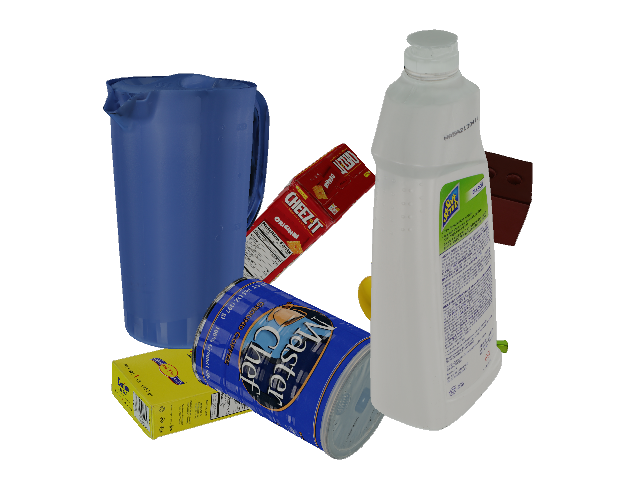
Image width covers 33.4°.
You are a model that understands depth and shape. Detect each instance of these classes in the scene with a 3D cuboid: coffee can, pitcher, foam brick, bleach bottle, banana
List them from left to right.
[{"bbox_3d":[-0.119,-0.032,0.984,0.149,0.243,0.145,0,14,-6],"label":"pitcher"},{"bbox_3d":[-0.020,0.102,0.878,0.140,0.103,0.102,24,12,29],"label":"coffee can"},{"bbox_3d":[0.090,0.080,1.057,0.069,0.037,0.198,2,18,-42],"label":"banana"},{"bbox_3d":[0.072,-0.008,0.661,0.068,0.251,0.102,17,36,30],"label":"bleach bottle"},{"bbox_3d":[0.131,-0.038,0.876,0.078,0.051,0.053,13,44,1],"label":"foam brick"}]

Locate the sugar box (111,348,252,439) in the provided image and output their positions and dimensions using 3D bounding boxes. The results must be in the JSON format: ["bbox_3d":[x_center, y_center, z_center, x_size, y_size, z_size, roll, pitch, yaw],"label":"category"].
[{"bbox_3d":[-0.109,0.137,1.063,0.175,0.048,0.093,-14,31,-31],"label":"sugar box"}]

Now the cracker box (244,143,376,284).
[{"bbox_3d":[-0.048,-0.008,1.250,0.214,0.072,0.164,-42,1,28],"label":"cracker box"}]
